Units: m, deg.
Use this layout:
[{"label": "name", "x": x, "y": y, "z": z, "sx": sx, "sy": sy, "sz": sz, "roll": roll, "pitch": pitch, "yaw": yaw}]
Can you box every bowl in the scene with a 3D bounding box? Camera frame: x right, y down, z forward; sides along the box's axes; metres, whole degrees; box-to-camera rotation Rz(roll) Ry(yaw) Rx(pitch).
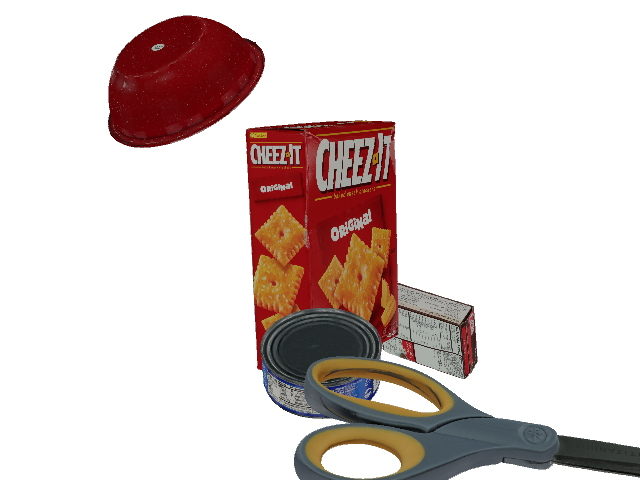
[{"label": "bowl", "x": -0.135, "y": -0.158, "z": 0.980, "sx": 0.162, "sy": 0.162, "sz": 0.055, "roll": 0, "pitch": -44, "yaw": 32}]

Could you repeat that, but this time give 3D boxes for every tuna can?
[{"label": "tuna can", "x": 0.001, "y": 0.087, "z": 0.757, "sx": 0.086, "sy": 0.034, "sz": 0.086, "roll": -2, "pitch": 33, "yaw": 1}]

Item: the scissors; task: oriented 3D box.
[{"label": "scissors", "x": 0.077, "y": 0.095, "z": 0.449, "sx": 0.202, "sy": 0.016, "sz": 0.096, "roll": 16, "pitch": 34, "yaw": 23}]

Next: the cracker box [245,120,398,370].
[{"label": "cracker box", "x": 0.009, "y": 0.000, "z": 0.974, "sx": 0.072, "sy": 0.214, "sz": 0.163, "roll": 4, "pitch": 10, "yaw": 31}]

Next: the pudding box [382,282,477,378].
[{"label": "pudding box", "x": 0.122, "y": 0.102, "z": 1.223, "sx": 0.114, "sy": 0.090, "sz": 0.039, "roll": 15, "pitch": 45, "yaw": 28}]
